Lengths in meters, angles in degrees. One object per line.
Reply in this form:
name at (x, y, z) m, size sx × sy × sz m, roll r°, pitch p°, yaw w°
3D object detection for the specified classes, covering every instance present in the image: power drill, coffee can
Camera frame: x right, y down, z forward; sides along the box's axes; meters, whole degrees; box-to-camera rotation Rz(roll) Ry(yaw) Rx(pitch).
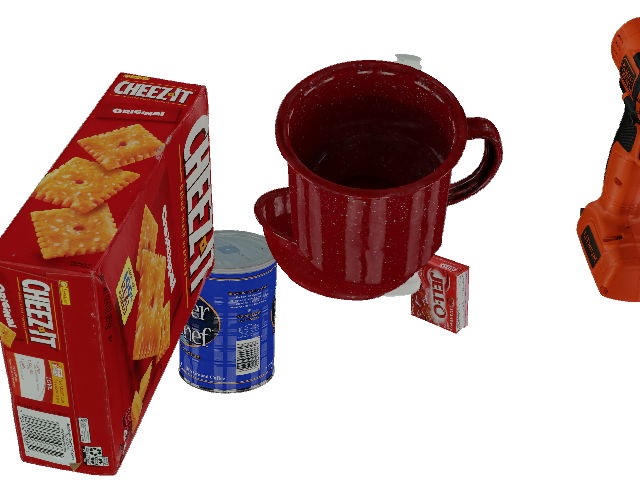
power drill at (0.243, -0.048, 0.786) m, size 0.057 × 0.188 × 0.184 m, roll 4°, pitch 36°, yaw -1°
coffee can at (-0.096, 0.072, 1.106) m, size 0.103 × 0.140 × 0.103 m, roll 2°, pitch 22°, yaw -1°

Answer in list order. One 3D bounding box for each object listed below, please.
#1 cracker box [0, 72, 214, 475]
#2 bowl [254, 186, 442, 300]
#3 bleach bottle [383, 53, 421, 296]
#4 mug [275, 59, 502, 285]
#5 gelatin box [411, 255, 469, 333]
cracker box at (-0.128, 0.016, 0.683) m, size 0.072 × 0.164 × 0.213 m, roll 9°, pitch 37°, yaw 8°
bowl at (0.020, 0.007, 0.908) m, size 0.162 × 0.055 × 0.162 m, roll 8°, pitch 22°, yaw -3°
bleach bottle at (0.080, -0.073, 1.155) m, size 0.068 × 0.251 × 0.103 m, roll -4°, pitch 23°, yaw -30°
mug at (0.036, -0.034, 0.546) m, size 0.117 × 0.093 × 0.081 m, roll -13°, pitch -38°, yaw -10°
gelatin box at (0.151, 0.065, 1.356) m, size 0.073 × 0.089 × 0.030 m, roll 21°, pitch 36°, yaw 39°
